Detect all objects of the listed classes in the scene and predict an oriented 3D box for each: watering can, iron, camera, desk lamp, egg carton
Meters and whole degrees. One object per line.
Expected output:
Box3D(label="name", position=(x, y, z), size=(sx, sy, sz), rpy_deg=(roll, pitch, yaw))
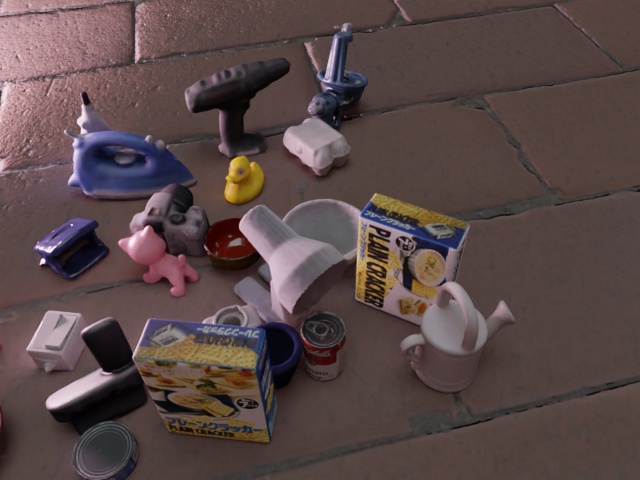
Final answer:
Box3D(label="watering can", position=(0.206, 0.135, 0.864), size=(0.173, 0.194, 0.100), rpy_deg=(-31, 53, -25))
Box3D(label="iron", position=(-0.396, -0.172, 1.196), size=(0.258, 0.141, 0.118), rpy_deg=(-1, 47, 0))
Box3D(label="camera", position=(-0.279, -0.051, 1.109), size=(0.143, 0.101, 0.137), rpy_deg=(5, 47, 6))
Box3D(label="desk lamp", position=(-0.058, 0.054, 0.931), size=(0.202, 0.214, 0.118), rpy_deg=(36, 57, 29))
Box3D(label="egg carton", position=(-0.009, -0.210, 1.275), size=(0.107, 0.069, 0.150), rpy_deg=(-32, 54, -25))

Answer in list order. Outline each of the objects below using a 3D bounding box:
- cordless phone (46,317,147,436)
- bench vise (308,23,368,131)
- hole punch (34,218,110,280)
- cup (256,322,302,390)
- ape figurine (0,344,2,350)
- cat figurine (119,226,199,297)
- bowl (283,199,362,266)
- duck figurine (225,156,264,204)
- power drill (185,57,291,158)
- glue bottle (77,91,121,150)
Box3D(label="cordless phone", position=(-0.335, 0.186, 0.831), size=(0.148, 0.185, 0.094), rpy_deg=(-30, 53, -24))
Box3D(label="bench vise", position=(0.046, -0.368, 1.319), size=(0.121, 0.220, 0.207), rpy_deg=(8, 48, 9))
Box3D(label="hole punch", position=(-0.470, 0.004, 1.067), size=(0.100, 0.091, 0.109), rpy_deg=(27, 53, 24))
Box3D(label="cup", position=(-0.083, 0.192, 0.884), size=(0.118, 0.095, 0.091), rpy_deg=(-15, 48, -12))
Box3D(label="ape figurine", position=(-0.571, 0.164, 0.920), size=(0.077, 0.092, 0.076), rpy_deg=(29, 54, 25))
Box3D(label="cat figurine", position=(-0.289, 0.028, 1.024), size=(0.127, 0.118, 0.067), rpy_deg=(19, 50, 18))
Box3D(label="bowl", position=(0.010, 0.004, 1.072), size=(0.167, 0.075, 0.167), rpy_deg=(0, 47, 1))
Box3D(label="duck figurine", position=(-0.161, -0.137, 1.198), size=(0.077, 0.086, 0.105), rpy_deg=(22, 51, 20))
Box3D(label="power drill", position=(-0.171, -0.289, 1.255), size=(0.230, 0.208, 0.075), rpy_deg=(-14, 48, -11))
Box3D(label="glue bottle", position=(-0.490, -0.246, 1.245), size=(0.078, 0.173, 0.037), rpy_deg=(-34, 55, -27))
